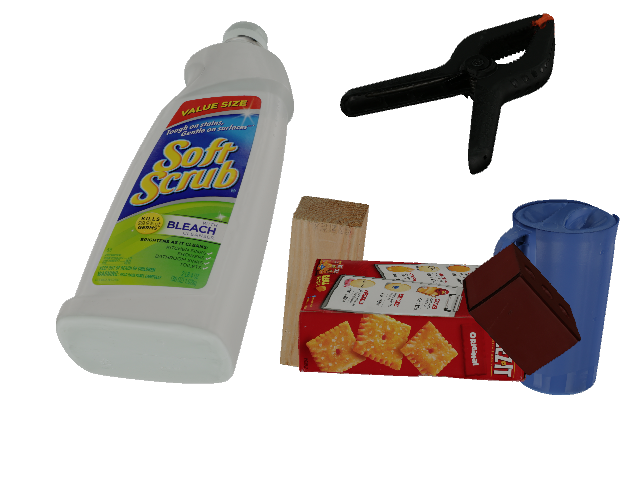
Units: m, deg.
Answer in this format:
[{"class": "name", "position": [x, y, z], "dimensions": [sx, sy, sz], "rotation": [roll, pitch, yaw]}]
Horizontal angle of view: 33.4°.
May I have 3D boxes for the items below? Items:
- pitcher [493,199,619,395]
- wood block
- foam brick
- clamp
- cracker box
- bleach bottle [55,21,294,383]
[{"class": "pitcher", "position": [0.305, 0.077, 1.396], "dimensions": [0.149, 0.243, 0.144], "rotation": [5, 21, 15]}, {"class": "wood block", "position": [0.004, 0.057, 1.393], "dimensions": [0.090, 0.206, 0.090], "rotation": [8, 22, 5]}, {"class": "foam brick", "position": [0.154, 0.053, 0.818], "dimensions": [0.051, 0.078, 0.053], "rotation": [-38, 20, 19]}, {"class": "clamp", "position": [0.145, -0.137, 0.945], "dimensions": [0.209, 0.036, 0.165], "rotation": [-32, 45, -20]}, {"class": "cracker box", "position": [0.092, 0.077, 1.062], "dimensions": [0.214, 0.072, 0.164], "rotation": [3, 17, 5]}, {"class": "bleach bottle", "position": [-0.076, -0.038, 0.653], "dimensions": [0.102, 0.250, 0.068], "rotation": [4, -35, 9]}]
